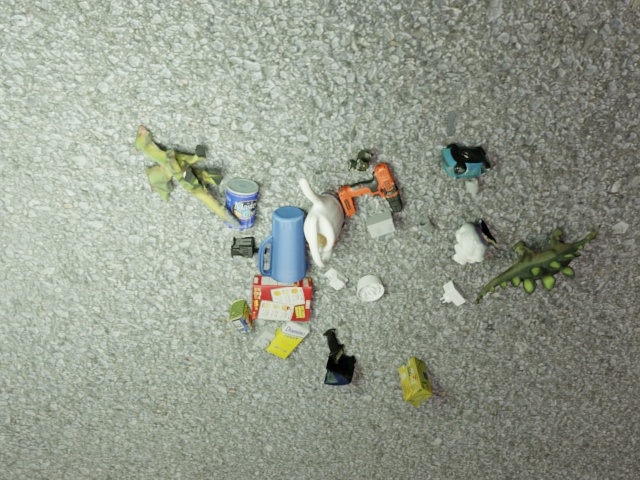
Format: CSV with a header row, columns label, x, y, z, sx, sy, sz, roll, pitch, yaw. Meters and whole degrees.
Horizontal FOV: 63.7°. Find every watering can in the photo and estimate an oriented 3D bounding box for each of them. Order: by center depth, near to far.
label,x,y,z,sx,sy,sz,roll,pitch,yaw
watering can,0.005,-0.082,1.634,0.104,0.229,0.340,1,123,18

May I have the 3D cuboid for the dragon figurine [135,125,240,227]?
label,x,y,z,sx,sy,sz,roll,pitch,yaw
dragon figurine,-0.437,-0.182,1.619,0.241,0.124,0.405,-11,118,41

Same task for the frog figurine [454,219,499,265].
label,x,y,z,sx,sy,sz,roll,pitch,yaw
frog figurine,0.514,0.019,1.776,0.157,0.124,0.138,-40,82,30
